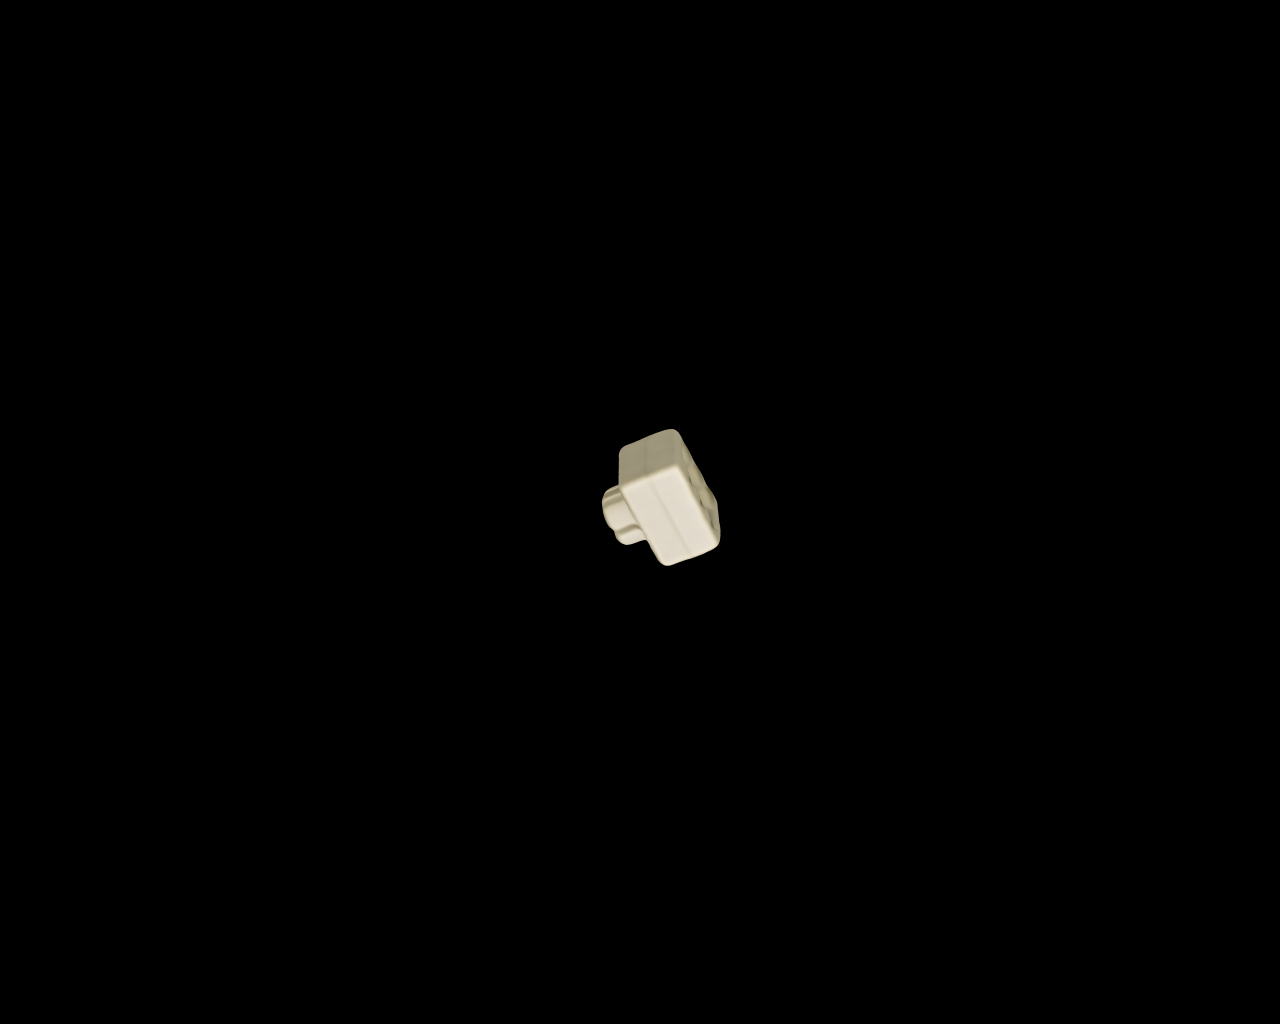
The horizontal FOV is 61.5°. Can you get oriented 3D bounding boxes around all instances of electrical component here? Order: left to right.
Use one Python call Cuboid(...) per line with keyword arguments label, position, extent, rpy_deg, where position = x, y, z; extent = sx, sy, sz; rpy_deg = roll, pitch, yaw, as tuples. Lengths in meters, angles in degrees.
Cuboid(label="electrical component", position=(0.001, -0.003, 0.650), extent=(0.077, 0.065, 0.047), rpy_deg=(-21, 32, 14))
